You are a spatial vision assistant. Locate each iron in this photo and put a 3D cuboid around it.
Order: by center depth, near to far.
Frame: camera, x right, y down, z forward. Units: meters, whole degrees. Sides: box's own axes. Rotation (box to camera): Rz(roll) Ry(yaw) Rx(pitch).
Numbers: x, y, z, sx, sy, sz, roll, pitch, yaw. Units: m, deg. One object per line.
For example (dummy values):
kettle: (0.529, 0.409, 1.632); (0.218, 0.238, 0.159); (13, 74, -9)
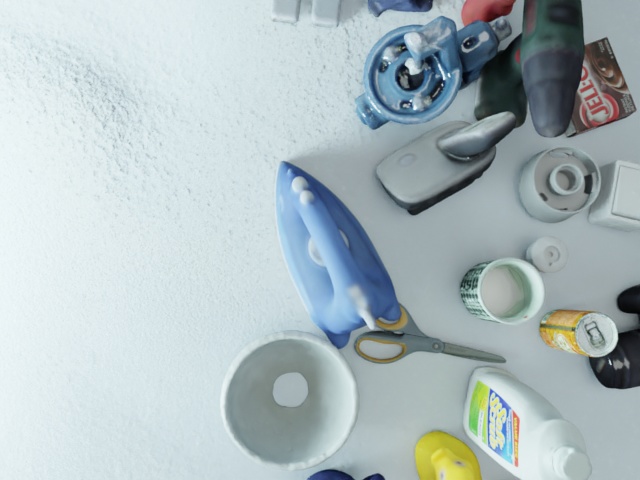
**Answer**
iron: (0.006, 0.003, 0.704); (0.118, 0.141, 0.258); (-27, 86, -4)

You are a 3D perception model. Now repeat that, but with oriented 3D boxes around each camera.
camera: (0.421, 0.131, 0.728); (0.137, 0.100, 0.143); (-11, 85, -3)

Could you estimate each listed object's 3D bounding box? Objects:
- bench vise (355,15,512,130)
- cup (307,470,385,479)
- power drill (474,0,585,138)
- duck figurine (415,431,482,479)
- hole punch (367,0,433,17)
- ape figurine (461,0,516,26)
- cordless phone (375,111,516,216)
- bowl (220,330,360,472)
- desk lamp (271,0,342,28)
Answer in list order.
bench vise: (0.138, -0.232, 0.692); (0.121, 0.219, 0.207); (43, 85, 2)
cup: (0.023, 0.310, 0.698); (0.118, 0.095, 0.092); (-31, 86, -5)
power drill: (0.257, -0.211, 0.701); (0.075, 0.208, 0.230); (7, 84, -1)
duck figurine: (0.168, 0.294, 0.710); (0.077, 0.086, 0.104); (-34, 87, -5)
hole punch: (0.112, -0.369, 0.769); (0.101, 0.091, 0.109); (0, 84, -2)
ape figurine: (0.233, -0.312, 0.768); (0.076, 0.092, 0.078); (44, 85, 3)
cordless phone: (0.152, -0.103, 0.698); (0.147, 0.185, 0.094); (-34, 86, -5)
bowl: (-0.036, 0.195, 0.717); (0.167, 0.074, 0.167); (0, 84, -2)
desk lamp: (-0.005, -0.408, 0.707); (0.118, 0.213, 0.203); (4, 84, -2)
